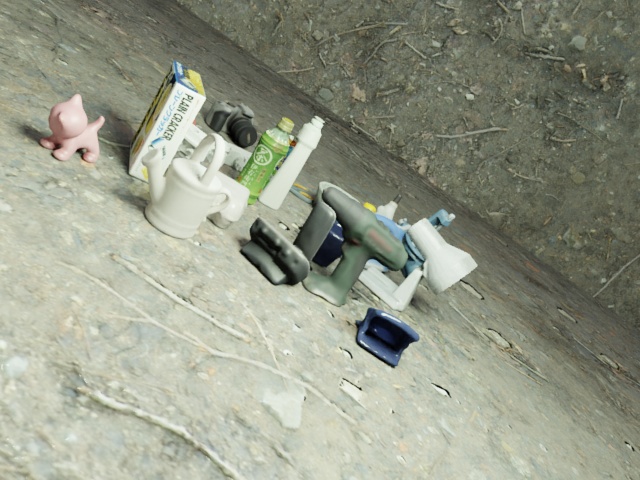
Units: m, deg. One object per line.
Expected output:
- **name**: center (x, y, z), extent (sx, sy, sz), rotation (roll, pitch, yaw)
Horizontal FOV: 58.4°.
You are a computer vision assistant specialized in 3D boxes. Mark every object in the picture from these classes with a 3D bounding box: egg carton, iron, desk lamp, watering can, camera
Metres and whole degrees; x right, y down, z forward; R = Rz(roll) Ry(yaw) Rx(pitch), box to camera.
- **egg carton**: center (-0.208, -0.086, 1.217), extent (0.107, 0.069, 0.150), rotation (31, 20, -11)
- **iron**: center (0.116, -0.015, 1.475), extent (0.259, 0.141, 0.118), rotation (20, 24, -37)
- **desk lamp**: center (0.234, 0.069, 1.363), extent (0.203, 0.213, 0.118), rotation (40, 20, 13)
- **watering can**: center (-0.235, -0.107, 1.033), extent (0.100, 0.194, 0.173), rotation (46, 22, 29)
- **camera**: center (-0.248, -0.351, 1.720), extent (0.144, 0.100, 0.136), rotation (16, 27, -43)

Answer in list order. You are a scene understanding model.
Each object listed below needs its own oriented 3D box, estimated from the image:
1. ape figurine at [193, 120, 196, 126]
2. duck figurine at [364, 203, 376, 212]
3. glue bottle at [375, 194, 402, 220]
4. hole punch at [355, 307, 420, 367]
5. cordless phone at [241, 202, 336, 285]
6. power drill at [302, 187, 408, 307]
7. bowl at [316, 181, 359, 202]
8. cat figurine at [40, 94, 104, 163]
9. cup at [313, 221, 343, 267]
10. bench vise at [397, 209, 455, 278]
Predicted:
- **ape figurine**: center (-0.351, -0.316, 1.483), extent (0.078, 0.092, 0.076), rotation (35, 19, -1)
- **duck figurine**: center (0.127, -0.072, 1.709), extent (0.104, 0.086, 0.078), rotation (39, 20, 12)
- **glue bottle**: center (0.179, -0.061, 1.635), extent (0.078, 0.173, 0.037), rotation (37, 19, 7)
- **hole punch**: center (0.134, 0.176, 1.135), extent (0.109, 0.091, 0.101), rotation (33, 19, -5)
- **cordless phone**: center (-0.055, -0.016, 1.129), extent (0.147, 0.185, 0.094), rotation (41, 20, 15)
- **power drill**: center (0.055, 0.025, 1.179), extent (0.230, 0.208, 0.075), rotation (29, 20, -17)
- **bowl**: center (0.049, -0.091, 1.641), extent (0.168, 0.074, 0.167), rotation (31, 20, -12)
- **cat figurine**: center (-0.443, -0.206, 1.037), extent (0.067, 0.117, 0.128), rotation (40, 20, 14)
- **cup**: center (0.012, 0.005, 1.327), extent (0.117, 0.095, 0.092), rotation (45, 22, 26)
- **bench vise**: center (0.277, -0.019, 1.627), extent (0.122, 0.219, 0.206), rotation (13, 29, -47)
